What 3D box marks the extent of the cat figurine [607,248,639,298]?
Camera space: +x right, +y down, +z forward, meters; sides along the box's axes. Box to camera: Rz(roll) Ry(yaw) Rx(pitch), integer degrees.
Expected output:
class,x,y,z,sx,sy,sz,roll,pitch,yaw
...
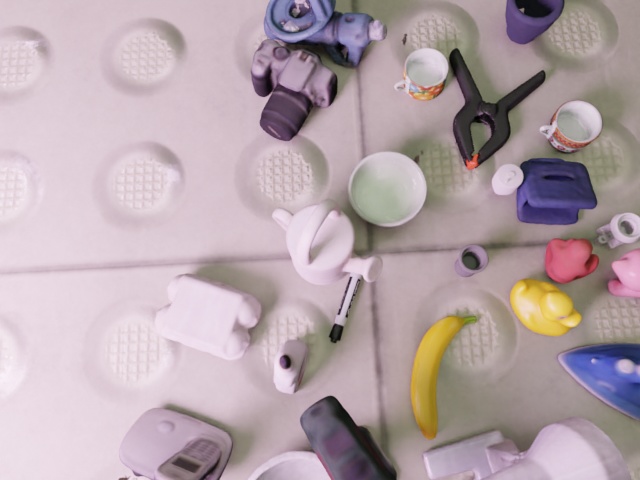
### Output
class,x,y,z,sx,sy,sz,roll,pitch,yaw
cat figurine,0.483,0.059,0.836,0.127,0.118,0.067,35,80,10

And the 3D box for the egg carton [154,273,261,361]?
class,x,y,z,sx,sy,sz,roll,pitch,yaw
egg carton,-0.169,0.114,0.868,0.150,0.069,0.107,17,77,6

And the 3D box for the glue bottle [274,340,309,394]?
class,x,y,z,sx,sy,sz,roll,pitch,yaw
glue bottle,-0.043,0.174,0.795,0.037,0.173,0.078,11,76,5

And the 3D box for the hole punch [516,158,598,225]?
class,x,y,z,sx,sy,sz,roll,pitch,yaw
hole punch,0.362,-0.082,0.890,0.108,0.091,0.101,2,76,3

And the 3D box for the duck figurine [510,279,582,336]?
class,x,y,z,sx,sy,sz,roll,pitch,yaw
duck figurine,0.338,0.096,0.848,0.104,0.086,0.077,39,80,11

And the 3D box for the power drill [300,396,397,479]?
class,x,y,z,sx,sy,sz,roll,pitch,yaw
power drill,0.059,0.308,0.740,0.075,0.208,0.229,-35,77,-7

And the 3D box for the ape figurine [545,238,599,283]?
class,x,y,z,sx,sy,sz,roll,pitch,yaw
ape figurine,0.381,0.024,0.862,0.076,0.092,0.077,-43,78,-8

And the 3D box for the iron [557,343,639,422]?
class,x,y,z,sx,sy,sz,roll,pitch,yaw
iron,0.478,0.198,0.789,0.258,0.141,0.119,15,77,6

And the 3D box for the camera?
class,x,y,z,sx,sy,sz,roll,pitch,yaw
camera,-0.059,-0.244,0.940,0.143,0.101,0.137,26,78,8

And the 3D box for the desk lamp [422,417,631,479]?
class,x,y,z,sx,sy,sz,roll,pitch,yaw
desk lamp,0.254,0.308,0.731,0.203,0.213,0.118,-17,76,-2

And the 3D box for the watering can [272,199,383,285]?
class,x,y,z,sx,sy,sz,roll,pitch,yaw
watering can,0.009,0.001,0.827,0.172,0.194,0.101,10,76,5

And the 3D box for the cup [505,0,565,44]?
class,x,y,z,sx,sy,sz,roll,pitch,yaw
cup,0.355,-0.388,0.966,0.091,0.095,0.118,24,78,8

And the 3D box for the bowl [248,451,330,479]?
class,x,y,z,sx,sy,sz,roll,pitch,yaw
bowl,-0.026,0.377,0.794,0.167,0.075,0.167,0,76,2

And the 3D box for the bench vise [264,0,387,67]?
class,x,y,z,sx,sy,sz,roll,pitch,yaw
bench vise,0.004,-0.381,0.911,0.207,0.220,0.121,-1,76,2

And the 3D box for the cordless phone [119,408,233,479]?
class,x,y,z,sx,sy,sz,roll,pitch,yaw
cordless phone,-0.204,0.288,0.765,0.147,0.185,0.094,16,77,6
